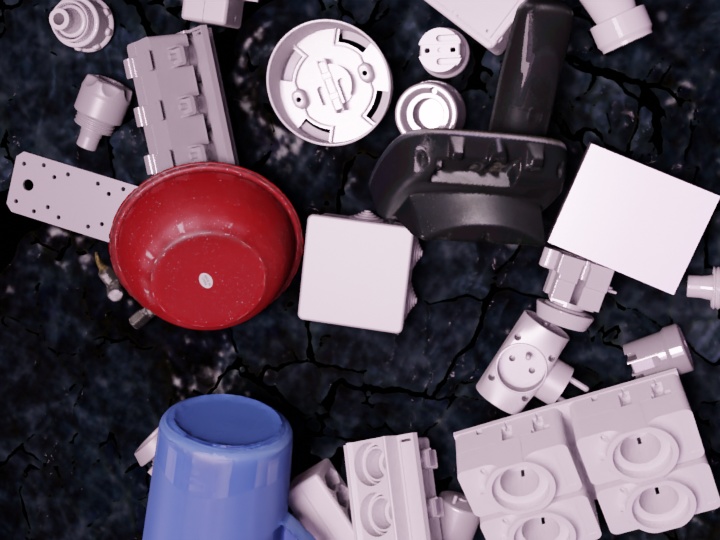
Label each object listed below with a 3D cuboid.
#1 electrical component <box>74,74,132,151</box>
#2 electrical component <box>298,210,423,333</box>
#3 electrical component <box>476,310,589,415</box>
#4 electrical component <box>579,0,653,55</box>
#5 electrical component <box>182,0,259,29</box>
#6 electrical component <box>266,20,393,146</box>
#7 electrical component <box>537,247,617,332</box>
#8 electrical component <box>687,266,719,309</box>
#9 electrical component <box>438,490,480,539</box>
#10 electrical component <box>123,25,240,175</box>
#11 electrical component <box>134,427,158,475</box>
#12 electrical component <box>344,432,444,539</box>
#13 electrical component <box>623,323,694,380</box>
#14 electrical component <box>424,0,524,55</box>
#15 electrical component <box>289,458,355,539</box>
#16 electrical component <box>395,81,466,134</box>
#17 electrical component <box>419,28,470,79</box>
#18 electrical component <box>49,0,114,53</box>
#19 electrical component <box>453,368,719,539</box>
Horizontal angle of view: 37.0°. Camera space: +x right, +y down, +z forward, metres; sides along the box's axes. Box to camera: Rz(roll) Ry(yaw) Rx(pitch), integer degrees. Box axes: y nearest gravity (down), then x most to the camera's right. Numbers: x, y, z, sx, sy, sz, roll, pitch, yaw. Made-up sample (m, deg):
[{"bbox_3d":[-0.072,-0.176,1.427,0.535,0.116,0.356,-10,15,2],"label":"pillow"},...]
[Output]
[{"bbox_3d":[-0.225,-0.133,0.923,0.043,0.043,0.062,26,103,6],"label":"electrical component"},{"bbox_3d":[0.000,0.000,0.898,0.100,0.048,0.099,8,100,9],"label":"electrical component"},{"bbox_3d":[0.149,0.086,0.886,0.079,0.044,0.077,32,103,4],"label":"electrical component"},{"bbox_3d":[0.197,-0.201,0.833,0.045,0.045,0.055,-23,94,13],"label":"electrical component"},{"bbox_3d":[-0.099,-0.241,0.881,0.076,0.047,0.083,10,100,8],"label":"electrical component"},{"bbox_3d":[-0.022,-0.150,0.872,0.099,0.064,0.099,2,99,10],"label":"electrical component"},{"bbox_3d":[0.172,0.017,0.870,0.066,0.048,0.055,17,99,-5],"label":"electrical component"},{"bbox_3d":[0.291,0.015,0.850,0.062,0.048,0.048,4,99,16],"label":"electrical component"},{"bbox_3d":[0.077,0.226,0.923,0.040,0.040,0.078,20,101,7],"label":"electrical component"},{"bbox_3d":[-0.148,-0.133,0.892,0.079,0.063,0.121,-2,101,52],"label":"electrical component"},{"bbox_3d":[-0.166,0.167,0.957,0.066,0.048,0.055,-43,97,13],"label":"electrical component"},{"bbox_3d":[0.032,0.201,0.895,0.079,0.063,0.121,-18,73,41],"label":"electrical component"},{"bbox_3d":[0.241,0.069,0.870,0.046,0.040,0.040,-21,94,19],"label":"electrical component"},{"bbox_3d":[0.089,-0.222,0.845,0.096,0.061,0.061,40,103,9],"label":"electrical component"},{"bbox_3d":[-0.040,0.223,0.941,0.076,0.047,0.083,-33,91,13],"label":"electrical component"},{"bbox_3d":[0.056,-0.126,0.870,0.055,0.047,0.055,2,99,10],"label":"electrical component"},{"bbox_3d":[0.066,-0.174,0.861,0.040,0.046,0.040,1,98,11],"label":"electrical component"},{"bbox_3d":[-0.239,-0.208,0.904,0.048,0.062,0.048,2,99,10],"label":"electrical component"},{"bbox_3d":[0.182,0.163,0.865,0.186,0.060,0.105,-18,117,13],"label":"electrical component"}]
